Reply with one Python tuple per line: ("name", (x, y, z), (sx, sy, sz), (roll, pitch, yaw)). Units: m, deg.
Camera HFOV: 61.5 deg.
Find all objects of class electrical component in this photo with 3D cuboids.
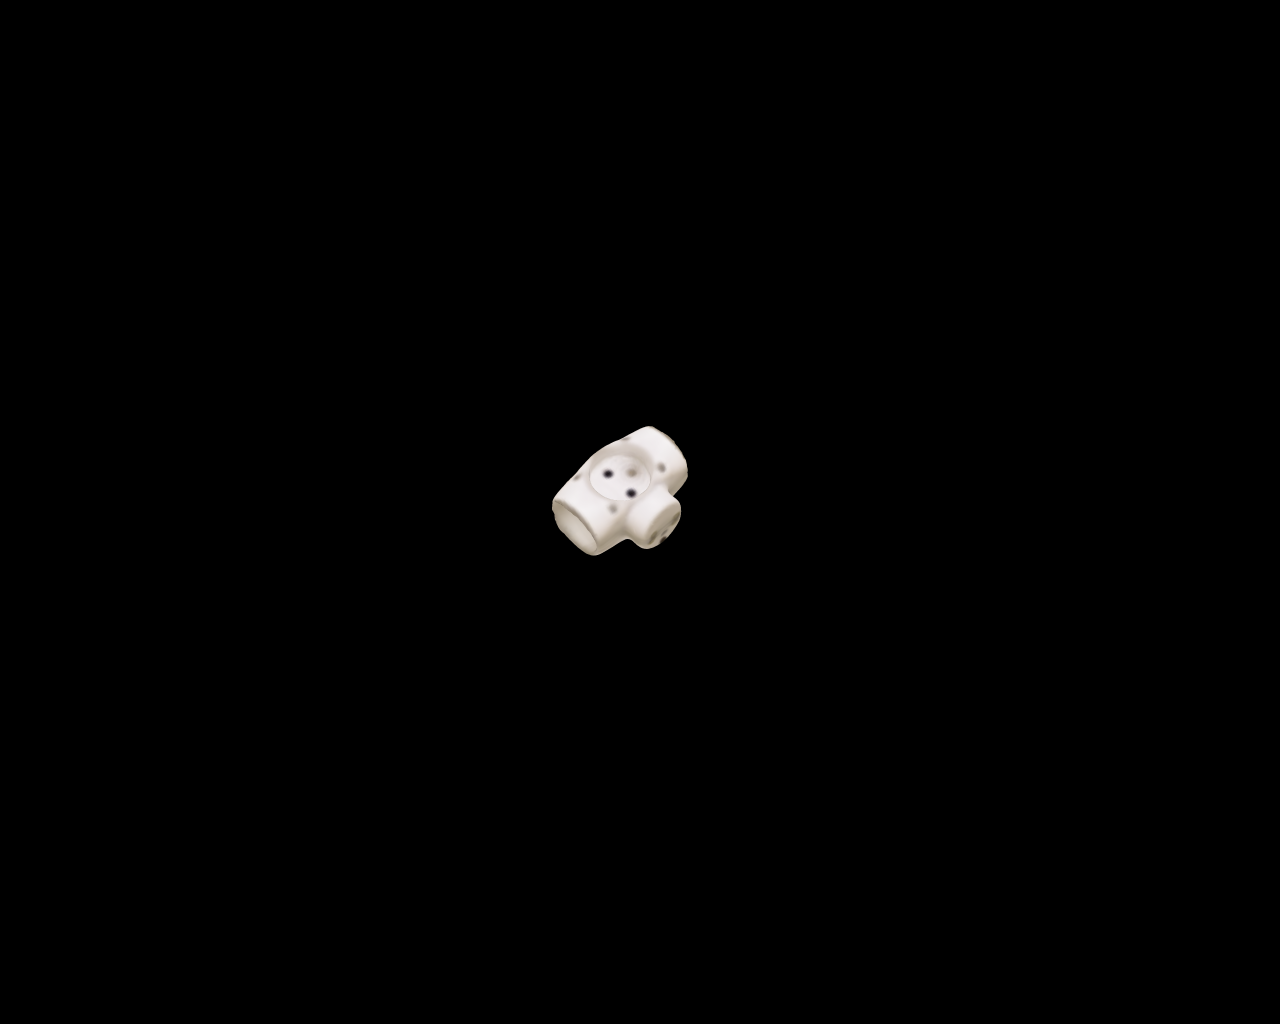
("electrical component", (0.001, -0.003, 0.650), (0.077, 0.079, 0.044), (-39, -24, -22))
